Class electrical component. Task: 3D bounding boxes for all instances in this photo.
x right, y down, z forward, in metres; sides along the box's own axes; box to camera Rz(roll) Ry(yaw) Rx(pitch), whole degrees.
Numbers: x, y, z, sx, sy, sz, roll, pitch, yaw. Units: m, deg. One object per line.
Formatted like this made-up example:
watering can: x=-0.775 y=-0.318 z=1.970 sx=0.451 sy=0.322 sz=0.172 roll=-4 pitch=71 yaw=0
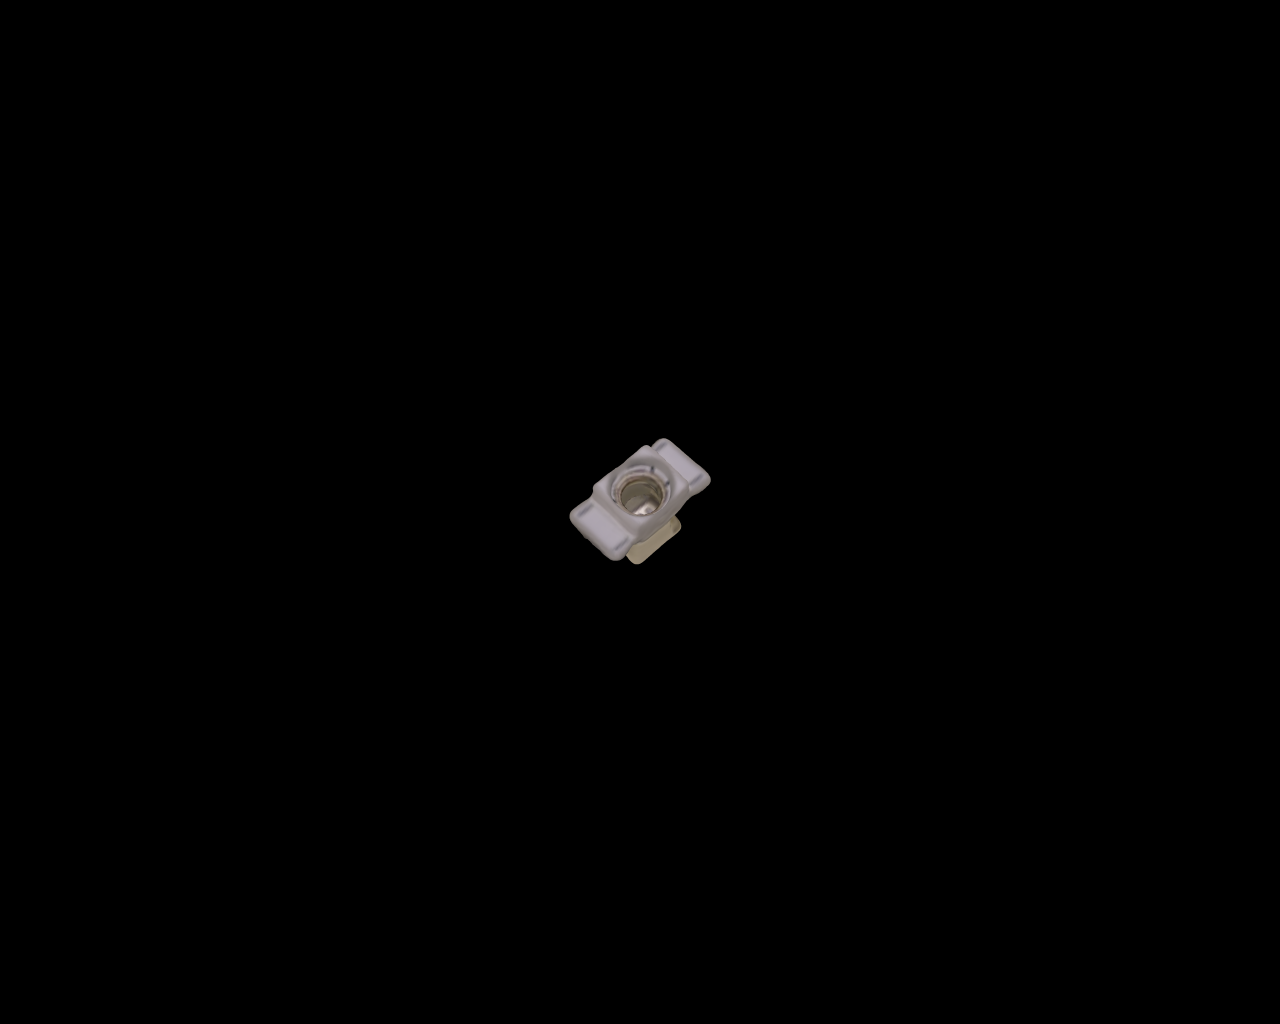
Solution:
electrical component: x=0.001 y=-0.003 z=0.650 sx=0.081 sy=0.042 sz=0.063 roll=-38 pitch=-21 yaw=-18
